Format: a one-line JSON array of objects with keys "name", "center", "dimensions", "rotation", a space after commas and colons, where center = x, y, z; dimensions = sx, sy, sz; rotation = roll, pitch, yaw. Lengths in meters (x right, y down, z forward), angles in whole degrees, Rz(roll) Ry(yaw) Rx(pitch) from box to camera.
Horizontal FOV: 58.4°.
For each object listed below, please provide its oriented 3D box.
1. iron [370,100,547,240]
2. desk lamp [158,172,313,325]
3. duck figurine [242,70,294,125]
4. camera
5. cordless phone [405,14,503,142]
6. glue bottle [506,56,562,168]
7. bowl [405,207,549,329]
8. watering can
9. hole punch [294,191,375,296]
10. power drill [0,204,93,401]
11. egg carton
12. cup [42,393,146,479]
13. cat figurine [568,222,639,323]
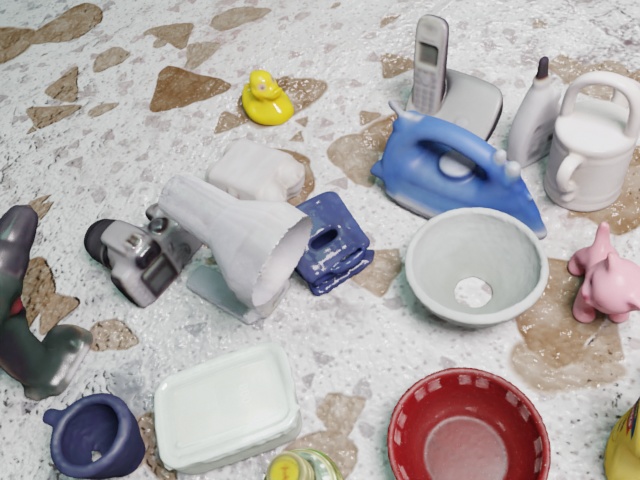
[{"name": "iron", "center": [0.192, -0.099, 0.773], "dimensions": [0.257, 0.142, 0.119], "rotation": [29, 64, 29]}, {"name": "desk lamp", "center": [-0.103, 0.015, 0.707], "dimensions": [0.202, 0.214, 0.118], "rotation": [24, 62, 27]}, {"name": "duck figurine", "center": [-0.098, -0.256, 0.990], "dimensions": [0.104, 0.086, 0.078], "rotation": [33, 67, 31]}, {"name": "camera", "center": [-0.267, 0.001, 0.826], "dimensions": [0.136, 0.101, 0.143], "rotation": [23, 62, 27]}, {"name": "cordless phone", "center": [0.196, -0.232, 0.843], "dimensions": [0.147, 0.185, 0.094], "rotation": [26, 63, 28]}, {"name": "glue bottle", "center": [0.300, -0.179, 0.789], "dimensions": [0.078, 0.173, 0.037], "rotation": [-29, 53, -10]}, {"name": "bowl", "center": [0.189, 0.045, 0.708], "dimensions": [0.167, 0.075, 0.167], "rotation": [-6, 53, 8]}, {"name": "watering can", "center": [0.352, -0.139, 0.734], "dimensions": [0.100, 0.194, 0.173], "rotation": [10, 57, 19]}, {"name": "hole punch", "center": [0.007, 0.003, 0.770], "dimensions": [0.109, 0.091, 0.100], "rotation": [-33, 54, -12]}, {"name": "power drill", "center": [-0.375, 0.101, 0.707], "dimensions": [0.075, 0.209, 0.230], "rotation": [9, 56, 19]}, {"name": "egg carton", "center": [-0.101, -0.094, 0.880], "dimensions": [0.150, 0.069, 0.107], "rotation": [22, 61, 26]}, {"name": "cup", "center": [-0.253, 0.231, 0.655], "dimensions": [0.117, 0.095, 0.092], "rotation": [12, 57, 21]}, {"name": "cat figurine", "center": [0.330, 0.039, 0.654], "dimensions": [0.067, 0.118, 0.128], "rotation": [0, 54, 12]}]
